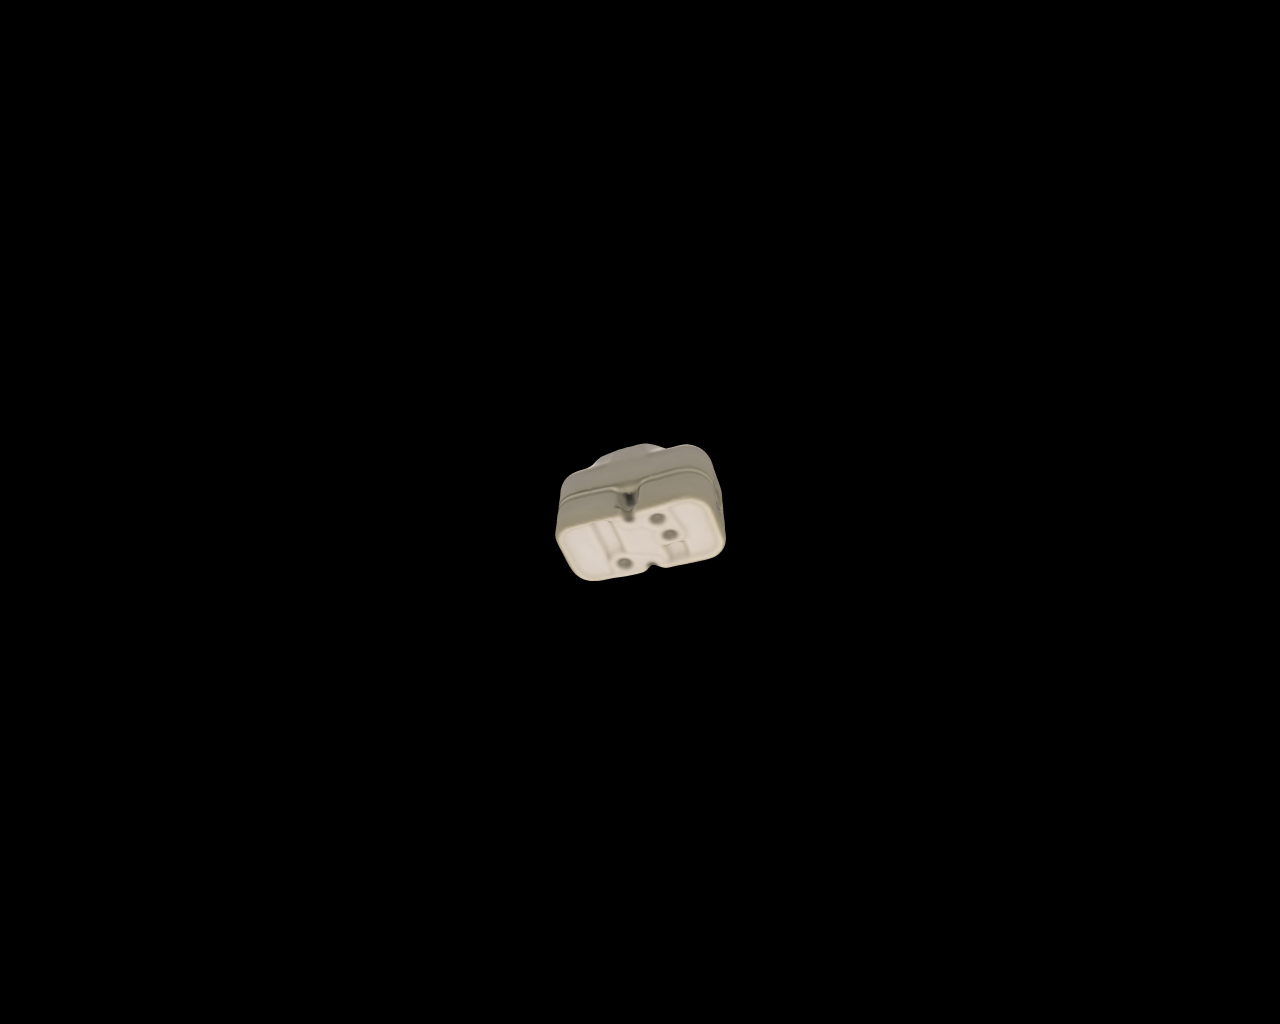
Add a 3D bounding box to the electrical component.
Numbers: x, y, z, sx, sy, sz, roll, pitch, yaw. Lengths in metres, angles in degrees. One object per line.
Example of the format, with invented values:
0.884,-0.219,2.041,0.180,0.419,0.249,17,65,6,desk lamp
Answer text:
0.001,-0.003,0.650,0.095,0.059,0.053,-13,-47,12,electrical component
